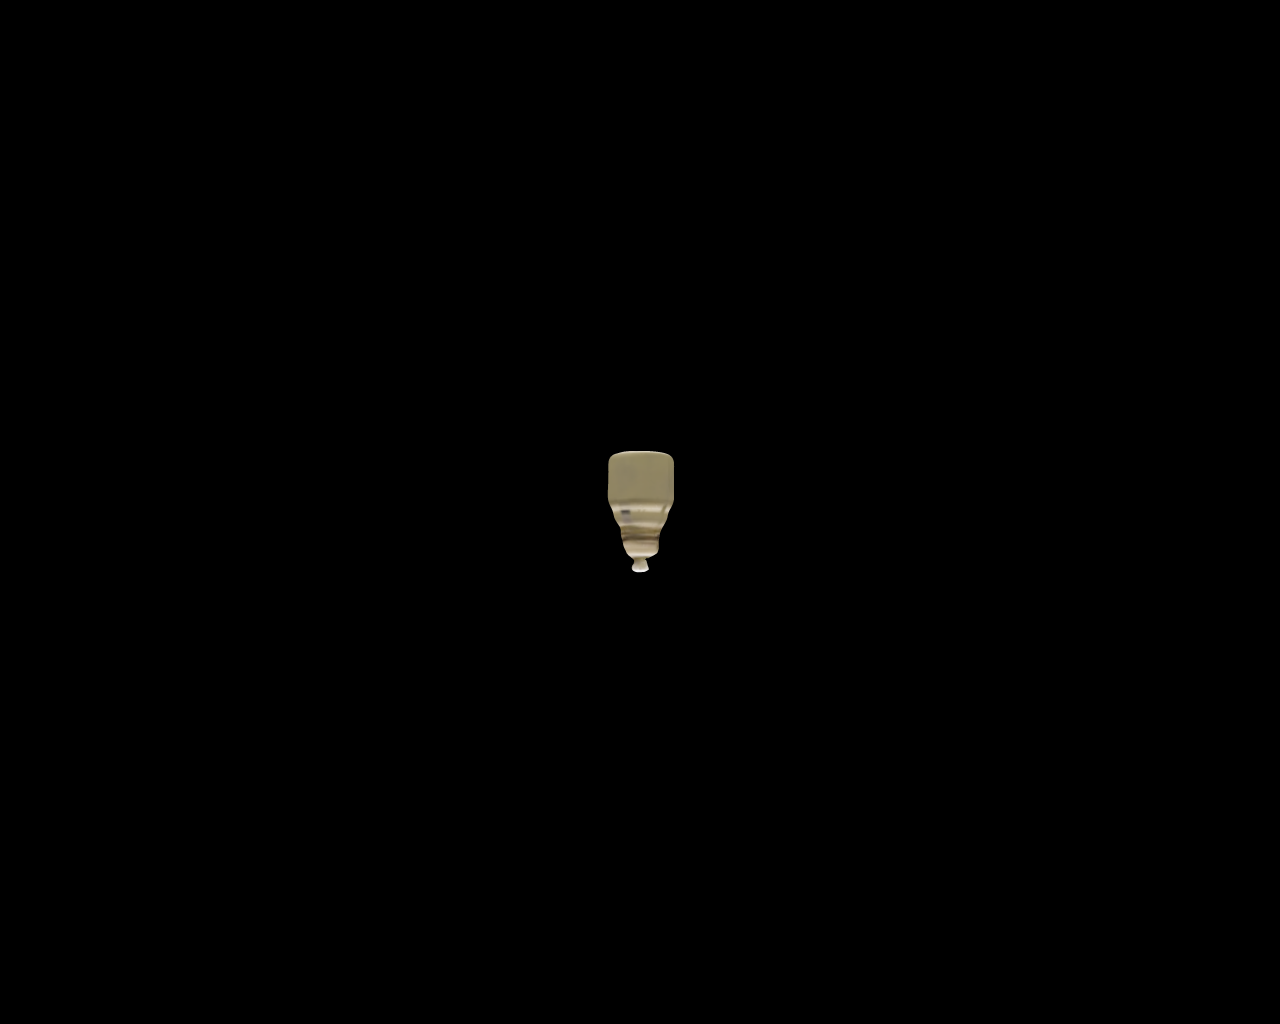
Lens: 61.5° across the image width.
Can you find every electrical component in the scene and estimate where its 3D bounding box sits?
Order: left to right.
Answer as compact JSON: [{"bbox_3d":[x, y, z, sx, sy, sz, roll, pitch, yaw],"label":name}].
[{"bbox_3d":[0.001,-0.003,0.650,0.040,0.078,0.040,0,-4,0],"label":"electrical component"}]
